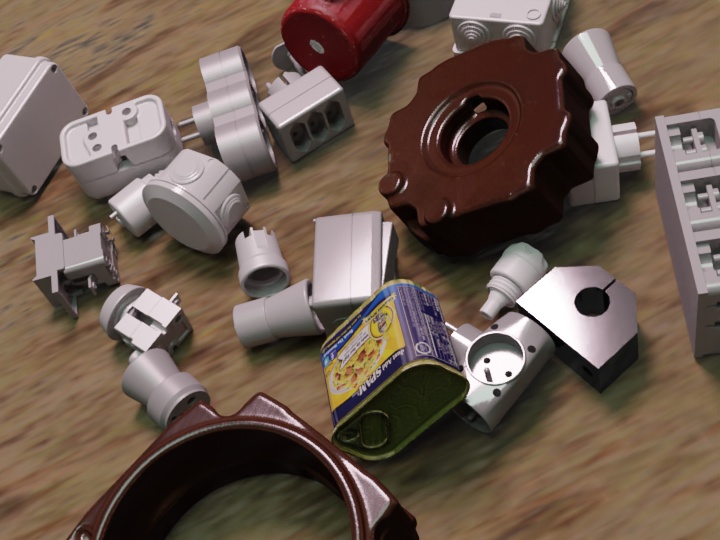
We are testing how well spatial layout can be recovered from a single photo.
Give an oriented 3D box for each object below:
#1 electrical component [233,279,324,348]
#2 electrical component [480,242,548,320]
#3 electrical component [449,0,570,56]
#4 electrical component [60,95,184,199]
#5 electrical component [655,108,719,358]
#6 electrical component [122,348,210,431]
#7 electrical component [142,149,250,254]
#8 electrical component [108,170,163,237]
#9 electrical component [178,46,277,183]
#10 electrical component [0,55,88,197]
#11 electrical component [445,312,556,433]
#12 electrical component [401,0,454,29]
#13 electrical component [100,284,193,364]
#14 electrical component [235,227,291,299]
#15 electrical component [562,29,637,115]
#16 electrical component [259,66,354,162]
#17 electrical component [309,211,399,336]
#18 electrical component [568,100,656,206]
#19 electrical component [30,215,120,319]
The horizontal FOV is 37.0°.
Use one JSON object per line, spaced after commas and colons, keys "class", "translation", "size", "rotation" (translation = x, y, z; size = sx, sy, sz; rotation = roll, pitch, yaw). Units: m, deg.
{"class": "electrical component", "translation": [-0.064, 0.036, 0.827], "size": [0.065, 0.044, 0.044], "rotation": [-16, 55, 10]}
{"class": "electrical component", "translation": [0.111, 0.011, 0.799], "size": [0.035, 0.035, 0.061], "rotation": [29, 71, 29]}
{"class": "electrical component", "translation": [0.132, -0.232, 0.942], "size": [0.100, 0.048, 0.099], "rotation": [10, 61, 21]}
{"class": "electrical component", "translation": [-0.206, -0.105, 0.945], "size": [0.095, 0.059, 0.053], "rotation": [-19, 55, 3]}
{"class": "electrical component", "translation": [0.251, -0.028, 0.752], "size": [0.062, 0.089, 0.150], "rotation": [-9, 56, 10]}
{"class": "electrical component", "translation": [-0.146, 0.092, 0.810], "size": [0.055, 0.045, 0.045], "rotation": [36, 73, 31]}
{"class": "electrical component", "translation": [-0.134, -0.055, 0.882], "size": [0.080, 0.080, 0.051], "rotation": [22, 61, 26]}
{"class": "electrical component", "translation": [-0.179, -0.063, 0.922], "size": [0.078, 0.040, 0.040], "rotation": [-41, 57, -13]}
{"class": "electrical component", "translation": [-0.124, -0.132, 0.945], "size": [0.074, 0.052, 0.138], "rotation": [-19, 55, 3]}
{"class": "electrical component", "translation": [-0.309, -0.132, 0.980], "size": [0.057, 0.078, 0.113], "rotation": [12, 62, 26]}
{"class": "electrical component", "translation": [0.085, 0.063, 0.765], "size": [0.079, 0.044, 0.077], "rotation": [32, 70, 30]}
{"class": "electrical component", "translation": [0.048, -0.283, 0.991], "size": [0.108, 0.060, 0.108], "rotation": [-7, 56, 11]}
{"class": "electrical component", "translation": [-0.171, 0.042, 0.850], "size": [0.055, 0.048, 0.066], "rotation": [29, 69, 21]}
{"class": "electrical component", "translation": [-0.079, -0.007, 0.860], "size": [0.040, 0.040, 0.046], "rotation": [-20, 49, 2]}
{"class": "electrical component", "translation": [0.199, -0.160, 0.883], "size": [0.044, 0.044, 0.065], "rotation": [-22, 59, 1]}
{"class": "electrical component", "translation": [-0.055, -0.147, 0.939], "size": [0.066, 0.047, 0.076], "rotation": [-33, 55, -8]}
{"class": "electrical component", "translation": [0.000, 0.000, 0.819], "size": [0.061, 0.061, 0.096], "rotation": [-6, 56, 11]}
{"class": "electrical component", "translation": [0.196, -0.093, 0.835], "size": [0.077, 0.047, 0.065], "rotation": [-8, 56, 10]}
{"class": "electrical component", "translation": [-0.237, -0.006, 0.901], "size": [0.064, 0.042, 0.081], "rotation": [-16, 56, 1]}
